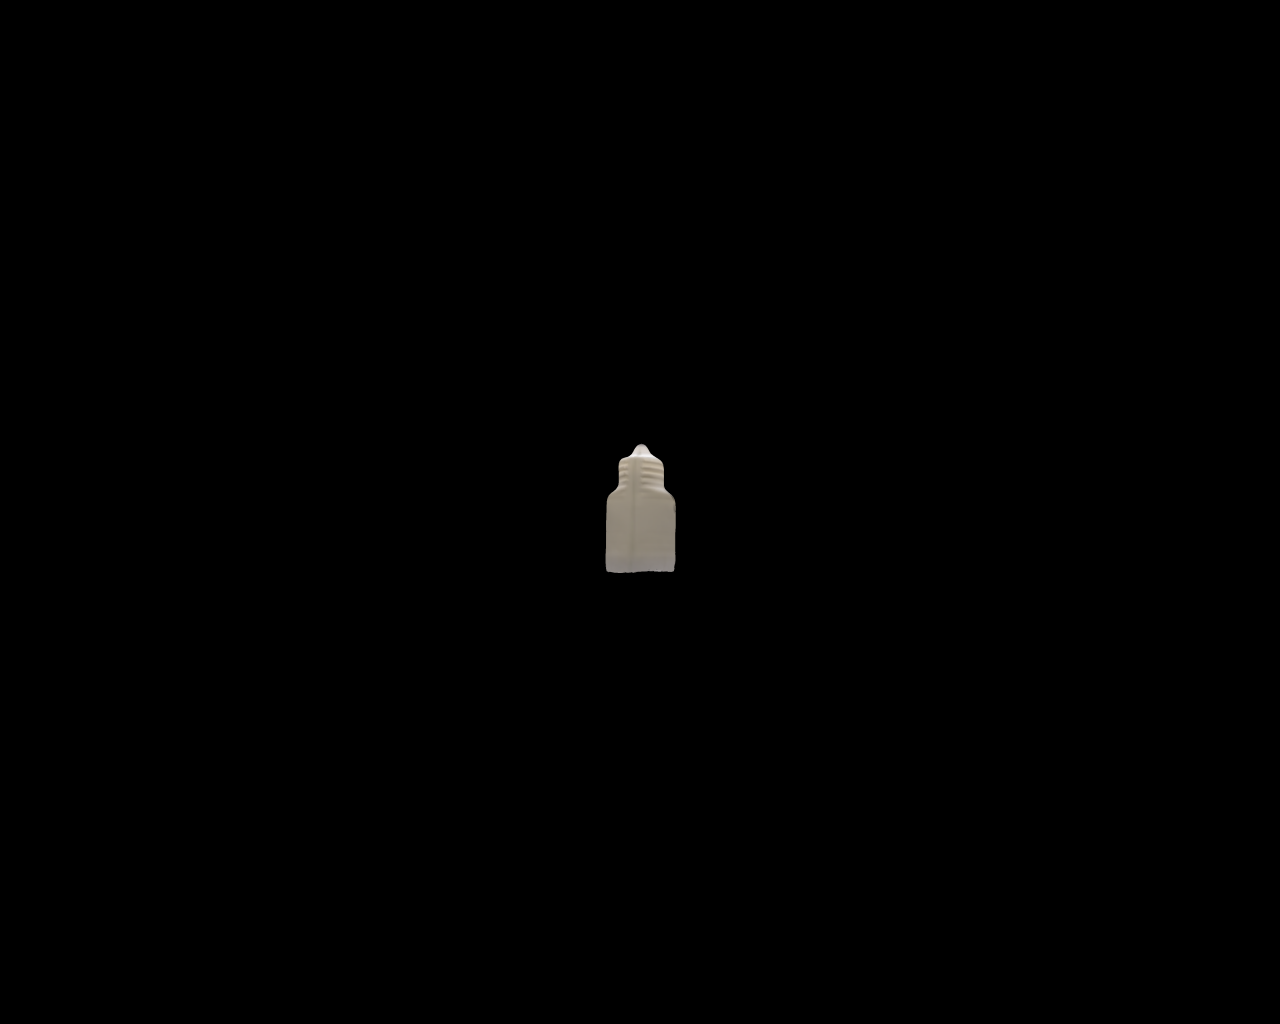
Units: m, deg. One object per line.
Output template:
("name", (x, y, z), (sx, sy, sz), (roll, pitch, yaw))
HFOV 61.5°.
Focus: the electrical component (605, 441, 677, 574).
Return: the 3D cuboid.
("electrical component", (0.001, -0.003, 0.650), (0.043, 0.081, 0.043), (0, -4, 0))
